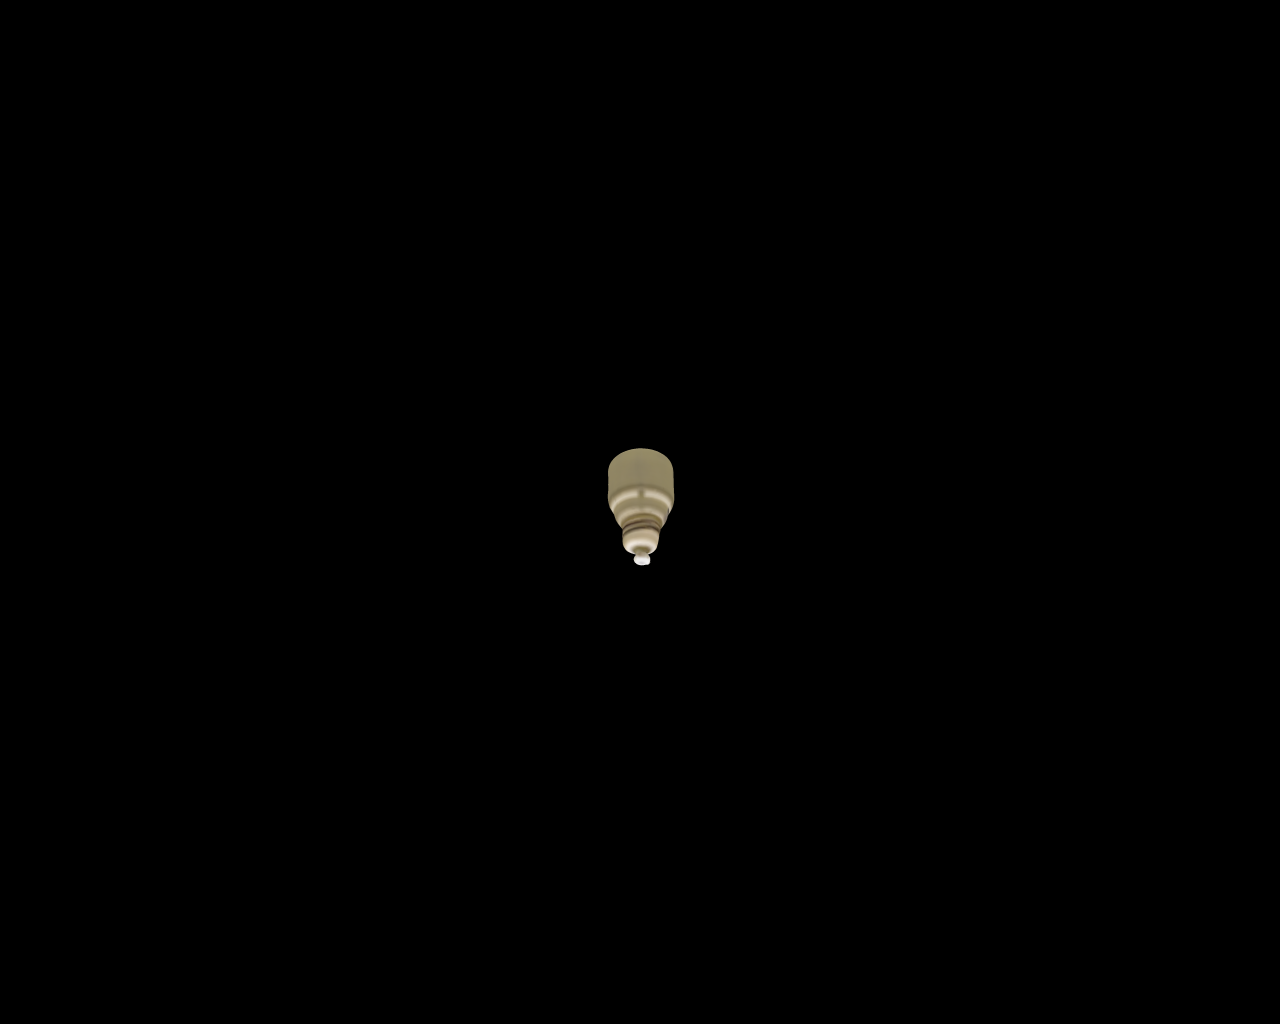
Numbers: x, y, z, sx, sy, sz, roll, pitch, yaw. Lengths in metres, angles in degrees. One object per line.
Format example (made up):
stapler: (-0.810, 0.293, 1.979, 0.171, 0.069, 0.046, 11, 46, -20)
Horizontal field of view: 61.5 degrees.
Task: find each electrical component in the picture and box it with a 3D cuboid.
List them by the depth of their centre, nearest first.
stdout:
electrical component: (0.001, -0.003, 0.650, 0.040, 0.078, 0.040, 0, -34, 0)
